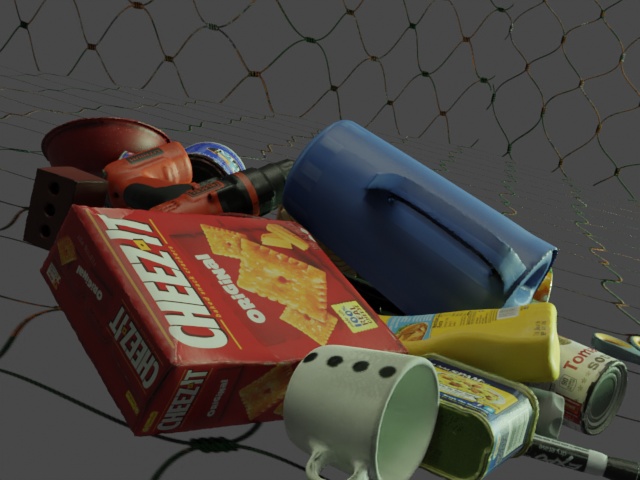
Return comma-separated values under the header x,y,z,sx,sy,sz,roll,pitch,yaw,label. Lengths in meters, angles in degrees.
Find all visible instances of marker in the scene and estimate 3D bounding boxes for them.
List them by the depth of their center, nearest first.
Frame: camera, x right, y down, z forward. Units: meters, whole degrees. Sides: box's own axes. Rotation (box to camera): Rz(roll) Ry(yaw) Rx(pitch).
x,y,z,sx,sy,sz,roll,pitch,yaw,label
0.176,0.156,0.780,0.121,0.020,0.020,15,11,9,marker

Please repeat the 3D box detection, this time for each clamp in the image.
x,y,z,sx,sy,sz,roll,pitch,yaw,label
0.084,0.070,1.044,0.171,0.039,0.120,7,31,-44,clamp

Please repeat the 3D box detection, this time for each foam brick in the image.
x,y,z,sx,sy,sz,roll,pitch,yaw,label
-0.254,-0.030,1.067,0.053,0.078,0.051,19,11,27,foam brick

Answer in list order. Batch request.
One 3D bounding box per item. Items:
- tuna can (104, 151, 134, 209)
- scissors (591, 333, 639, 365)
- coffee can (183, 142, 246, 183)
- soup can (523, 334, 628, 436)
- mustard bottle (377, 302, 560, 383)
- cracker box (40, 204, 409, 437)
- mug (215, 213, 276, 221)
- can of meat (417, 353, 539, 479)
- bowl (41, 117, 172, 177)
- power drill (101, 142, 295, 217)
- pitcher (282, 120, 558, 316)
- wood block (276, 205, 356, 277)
x,y,z,sx,sy,sz,roll,pitch,yaw,label
-0.219,-0.057,1.227,0.034,0.086,0.086,16,11,0,tuna can
0.342,0.131,1.122,0.096,0.016,0.201,12,11,4,scissors
-0.146,-0.062,1.294,0.103,0.103,0.140,13,11,0,coffee can
0.196,0.114,0.895,0.102,0.068,0.068,23,14,39,soup can
0.092,0.086,0.851,0.192,0.058,0.096,-5,11,15,mustard bottle
-0.065,0.051,0.762,0.213,0.072,0.164,4,35,-44,cracker box
-0.058,0.024,1.009,0.093,0.081,0.117,16,11,16,mug
0.089,0.124,0.744,0.102,0.057,0.083,18,14,28,can of meat
-0.260,-0.089,1.309,0.162,0.055,0.162,-3,-22,-1,bowl
-0.127,-0.055,1.103,0.184,0.057,0.188,-22,25,-29,power drill
0.085,-0.009,0.976,0.243,0.149,0.144,37,33,17,pitcher
-0.007,0.001,1.169,0.090,0.091,0.206,13,10,-4,wood block
